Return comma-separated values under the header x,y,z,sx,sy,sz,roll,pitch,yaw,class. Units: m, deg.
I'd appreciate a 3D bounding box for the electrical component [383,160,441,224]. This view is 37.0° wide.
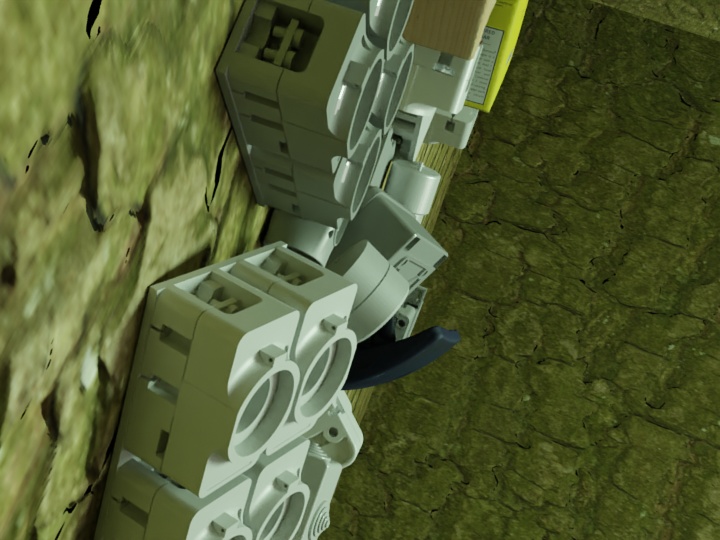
x,y,z,sx,sy,sz,roll,pitch,yaw,class
0.036,-0.052,0.858,0.040,0.040,0.078,-52,161,-73,electrical component

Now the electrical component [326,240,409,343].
x,y,z,sx,sy,sz,roll,pitch,yaw,class
-0.040,0.019,0.667,0.138,0.073,0.052,-34,-164,41,electrical component

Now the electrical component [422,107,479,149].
x,y,z,sx,sy,sz,roll,pitch,yaw,class
0.067,-0.158,1.030,0.055,0.089,0.050,98,12,-65,electrical component

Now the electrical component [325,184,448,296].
x,y,z,sx,sy,sz,roll,pitch,yaw,class
0.000,0.000,0.788,0.109,0.056,0.109,-44,163,7,electrical component

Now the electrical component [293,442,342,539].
x,y,z,sx,sy,sz,roll,pitch,yaw,class
-0.069,0.164,0.770,0.048,0.100,0.099,34,75,-72,electrical component

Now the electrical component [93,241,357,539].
x,y,z,sx,sy,sz,roll,pitch,yaw,class
-0.068,0.090,0.549,0.105,0.060,0.186,-24,136,-57,electrical component

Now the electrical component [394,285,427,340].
x,y,z,sx,sy,sz,roll,pitch,yaw,class
0.028,0.049,1.014,0.064,0.042,0.081,-47,158,-73,electrical component

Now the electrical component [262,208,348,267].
x,y,z,sx,sy,sz,roll,pitch,yaw,class
-0.030,-0.048,0.691,0.079,0.044,0.077,91,20,-73,electrical component

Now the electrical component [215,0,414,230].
x,y,z,sx,sy,sz,roll,pitch,yaw,class
-0.016,-0.100,0.564,0.186,0.060,0.105,88,22,-75,electrical component

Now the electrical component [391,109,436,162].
x,y,z,sx,sy,sz,roll,pitch,yaw,class
0.049,-0.191,0.886,0.105,0.060,0.186,101,10,-58,electrical component

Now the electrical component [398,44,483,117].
x,y,z,sx,sy,sz,roll,pitch,yaw,class
0.032,-0.141,0.742,0.050,0.089,0.055,-52,161,-73,electrical component

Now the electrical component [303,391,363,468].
x,y,z,sx,sy,sz,roll,pitch,yaw,class
-0.039,0.129,0.956,0.054,0.095,0.059,-27,-178,9,electrical component
